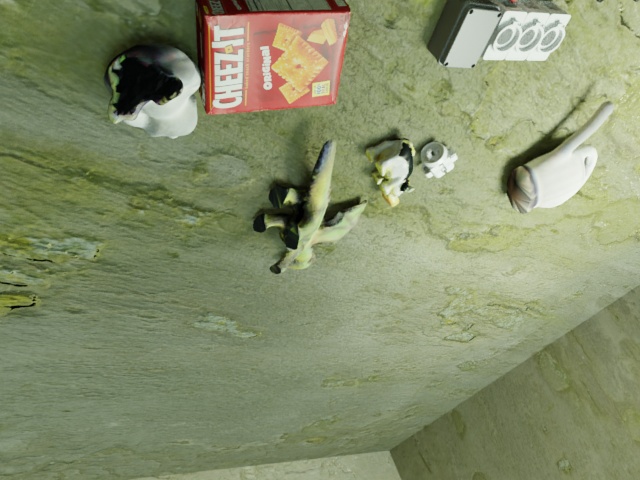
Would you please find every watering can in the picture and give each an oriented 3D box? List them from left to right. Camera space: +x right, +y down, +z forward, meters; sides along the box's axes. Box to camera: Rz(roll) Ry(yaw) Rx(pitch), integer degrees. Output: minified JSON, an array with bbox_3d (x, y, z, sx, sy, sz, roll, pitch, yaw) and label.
[{"bbox_3d":[0.573,-0.179,1.249,0.225,0.106,0.340,-22,145,-4],"label":"watering can"}]

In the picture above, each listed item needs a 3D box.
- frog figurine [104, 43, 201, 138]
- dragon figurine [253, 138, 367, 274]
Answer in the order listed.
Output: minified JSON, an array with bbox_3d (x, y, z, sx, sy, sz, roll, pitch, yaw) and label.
[{"bbox_3d":[-0.232,-0.215,0.756,0.137,0.123,0.160,-41,178,9],"label":"frog figurine"},{"bbox_3d":[0.003,-0.056,1.103,0.244,0.124,0.402,-12,148,-47],"label":"dragon figurine"}]
